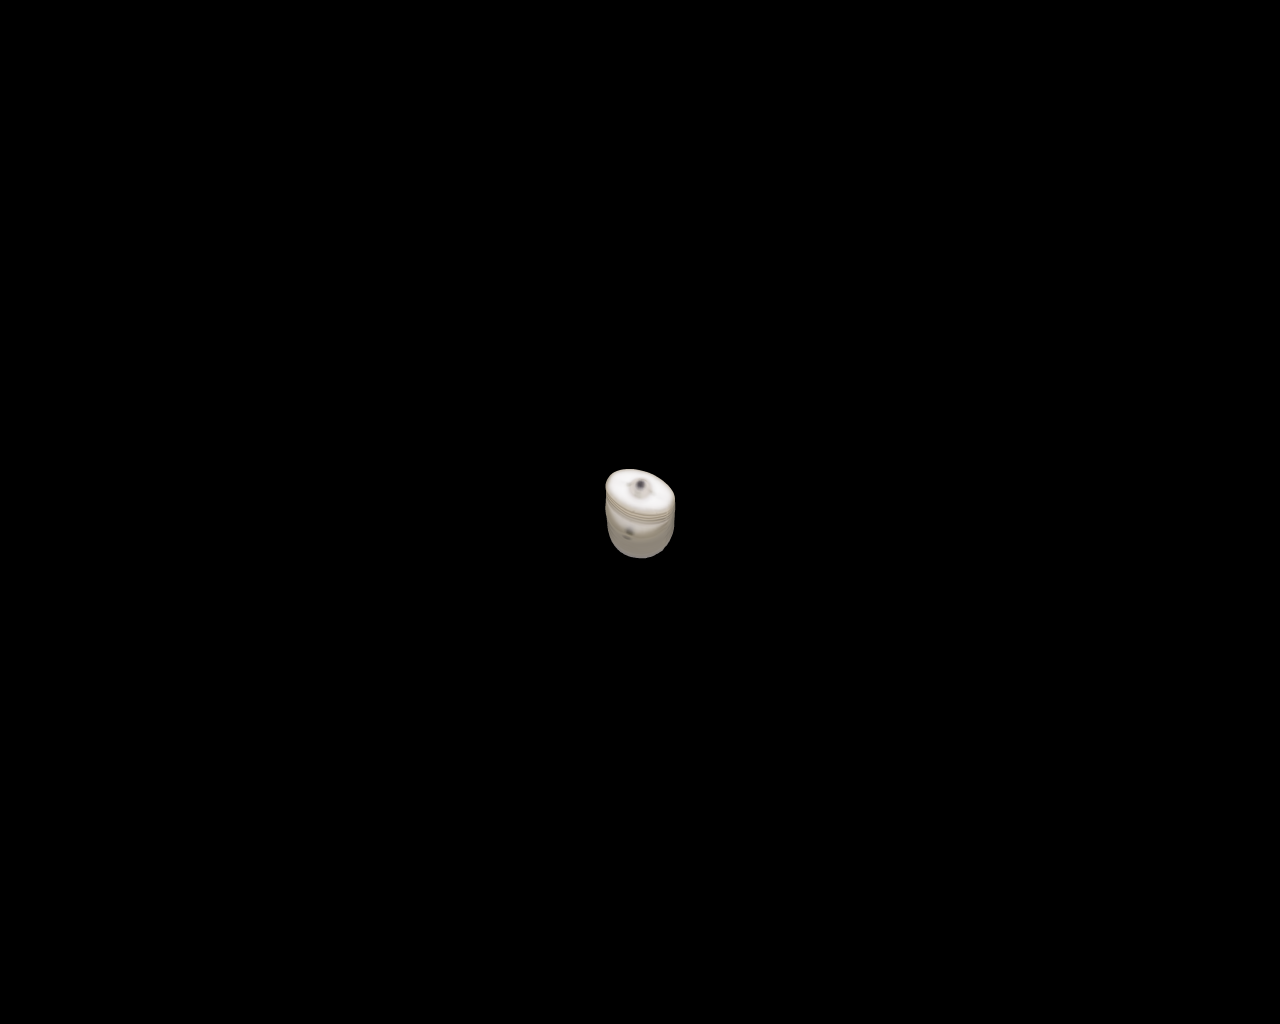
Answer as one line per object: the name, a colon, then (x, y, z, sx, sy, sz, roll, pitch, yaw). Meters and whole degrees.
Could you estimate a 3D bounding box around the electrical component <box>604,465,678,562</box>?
electrical component: (0.001, -0.003, 0.650, 0.043, 0.043, 0.080, 0, -21, 0)
